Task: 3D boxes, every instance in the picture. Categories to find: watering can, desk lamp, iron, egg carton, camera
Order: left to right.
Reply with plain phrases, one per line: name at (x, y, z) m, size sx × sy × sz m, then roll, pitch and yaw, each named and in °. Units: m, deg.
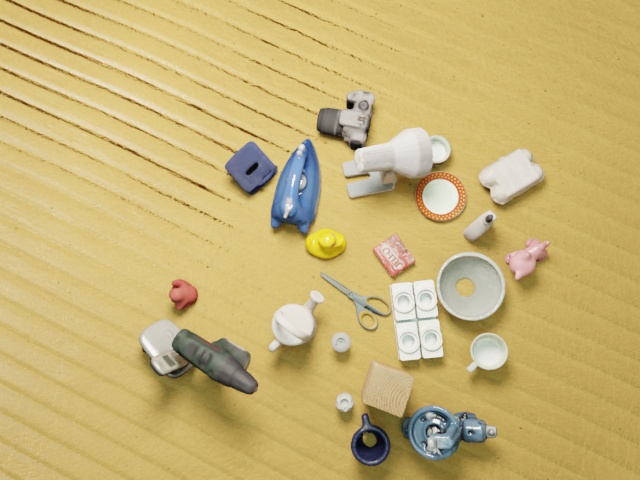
watering can at (-0.061, 0.195, 1.361) m, size 0.101 × 0.194 × 0.173 m, roll 19°, pitch 83°, yaw 6°
iron at (-0.058, -0.153, 1.439) m, size 0.118 × 0.141 × 0.258 m, roll 9°, pitch 82°, yaw 4°
camera at (0.065, -0.319, 1.478) m, size 0.136 × 0.101 × 0.143 m, roll 11°, pitch 82°, yaw 5°
desk lamp at (0.161, -0.184, 1.396) m, size 0.203 × 0.213 × 0.118 m, roll -13°, pitch 81°, yaw 1°
egg carton at (0.483, -0.163, 1.450) m, size 0.150 × 0.069 × 0.107 m, roll -32°, pitch 81°, yaw -2°

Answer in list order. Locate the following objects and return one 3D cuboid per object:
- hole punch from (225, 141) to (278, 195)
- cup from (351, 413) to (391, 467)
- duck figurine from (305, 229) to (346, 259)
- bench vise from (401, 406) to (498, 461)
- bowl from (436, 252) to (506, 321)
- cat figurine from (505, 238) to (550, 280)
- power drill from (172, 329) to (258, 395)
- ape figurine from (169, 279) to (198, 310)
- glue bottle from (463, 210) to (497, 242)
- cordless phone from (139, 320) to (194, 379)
hole punch at (-0.175, -0.185, 1.475) m, size 0.109 × 0.091 × 0.101 m, roll -45°, pitch 82°, yaw -4°
cup at (0.116, 0.468, 1.362) m, size 0.091 × 0.095 × 0.118 m, roll -12°, pitch 81°, yaw 1°
duck figurine at (0.013, 0.005, 1.440) m, size 0.104 × 0.086 × 0.077 m, roll -1°, pitch 81°, yaw 3°
bench vise at (0.295, 0.428, 1.296) m, size 0.207 × 0.220 × 0.121 m, roll -19°, pitch 81°, yaw 0°
bowl at (0.366, 0.116, 1.412) m, size 0.167 × 0.075 × 0.167 m, roll 0°, pitch 82°, yaw 3°
cat figurine at (0.506, 0.044, 1.394) m, size 0.128 × 0.118 × 0.067 m, roll -37°, pitch 81°, yaw -3°
power drill at (-0.230, 0.285, 1.349) m, size 0.229 × 0.208 × 0.076 m, roll 28°, pitch 84°, yaw 7°
ape figurine at (-0.350, 0.137, 1.436) m, size 0.076 × 0.092 × 0.078 m, roll 9°, pitch 82°, yaw 4°
glue bottle at (0.395, -0.041, 1.384) m, size 0.037 × 0.173 × 0.078 m, roll 44°, pitch 86°, yaw 8°
cordless phone at (-0.377, 0.264, 1.371) m, size 0.147 × 0.185 × 0.094 m, roll 44°, pitch 86°, yaw 8°
